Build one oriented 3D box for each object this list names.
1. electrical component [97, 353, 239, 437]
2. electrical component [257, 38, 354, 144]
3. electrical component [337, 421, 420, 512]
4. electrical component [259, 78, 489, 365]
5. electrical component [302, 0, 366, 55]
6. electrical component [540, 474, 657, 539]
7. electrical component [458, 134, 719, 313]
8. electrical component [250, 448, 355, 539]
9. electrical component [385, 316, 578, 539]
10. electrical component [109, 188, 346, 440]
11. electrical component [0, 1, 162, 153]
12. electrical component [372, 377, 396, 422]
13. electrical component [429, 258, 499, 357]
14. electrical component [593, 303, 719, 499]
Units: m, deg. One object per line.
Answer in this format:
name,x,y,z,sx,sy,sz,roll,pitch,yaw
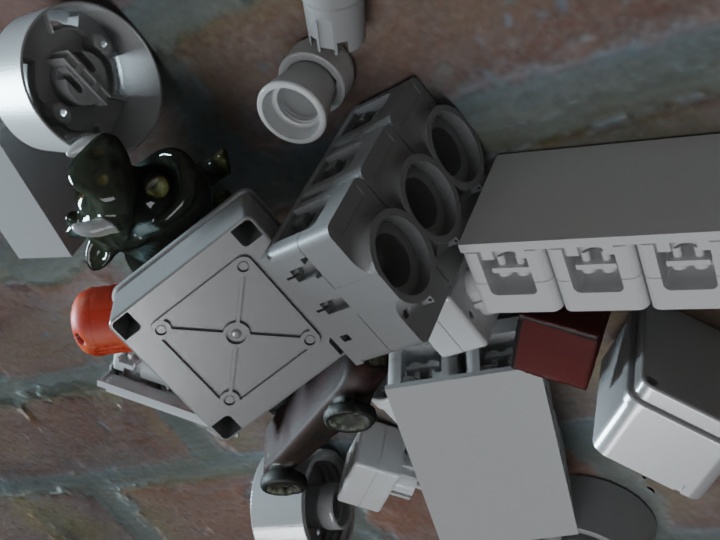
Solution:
electrical component,-0.145,0.084,0.901,0.121,0.078,0.063,17,116,11
electrical component,-0.032,-0.110,0.655,0.045,0.055,0.045,14,137,14
electrical component,0.028,0.171,0.913,0.077,0.047,0.065,17,138,-4
electrical component,0.019,-0.033,0.635,0.062,0.150,0.089,-21,120,40
electrical component,-0.015,-0.152,0.617,0.040,0.040,0.046,13,142,15
electrical component,0.182,0.224,0.875,0.108,0.060,0.108,14,137,14
electrical component,0.146,-0.023,0.625,0.150,0.089,0.061,-2,130,29
electrical component,-0.042,0.208,0.944,0.060,0.108,0.108,-8,128,25
electrical component,0.093,0.122,0.797,0.105,0.060,0.186,-10,129,12
electrical component,-0.075,0.027,0.645,0.109,0.056,0.108,-37,112,8
electrical component,-0.184,-0.122,0.693,0.064,0.099,0.099,2,133,34
electrical component,0.034,0.100,0.845,0.040,0.040,0.046,-12,131,35
electrical component,0.080,0.012,0.712,0.077,0.065,0.047,-20,120,40
electrical component,0.197,0.077,0.678,0.078,0.113,0.057,26,122,1
